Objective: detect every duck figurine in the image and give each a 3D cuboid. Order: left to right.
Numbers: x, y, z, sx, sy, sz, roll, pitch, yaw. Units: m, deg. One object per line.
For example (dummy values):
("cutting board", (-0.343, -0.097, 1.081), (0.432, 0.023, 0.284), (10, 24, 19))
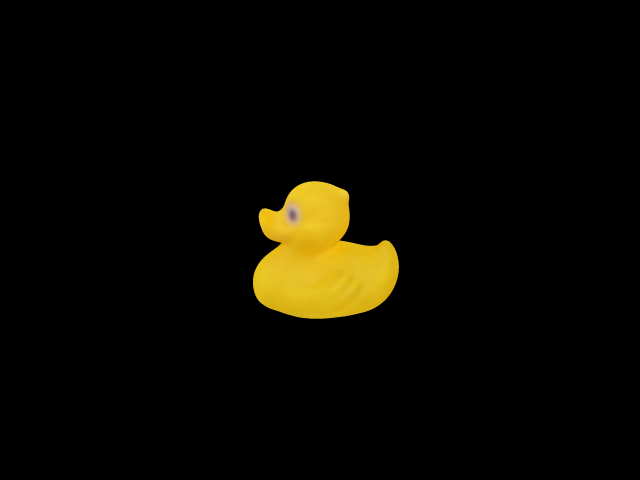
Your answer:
("duck figurine", (0.004, 0.001, 0.400), (0.104, 0.086, 0.077), (1, 28, 3))
